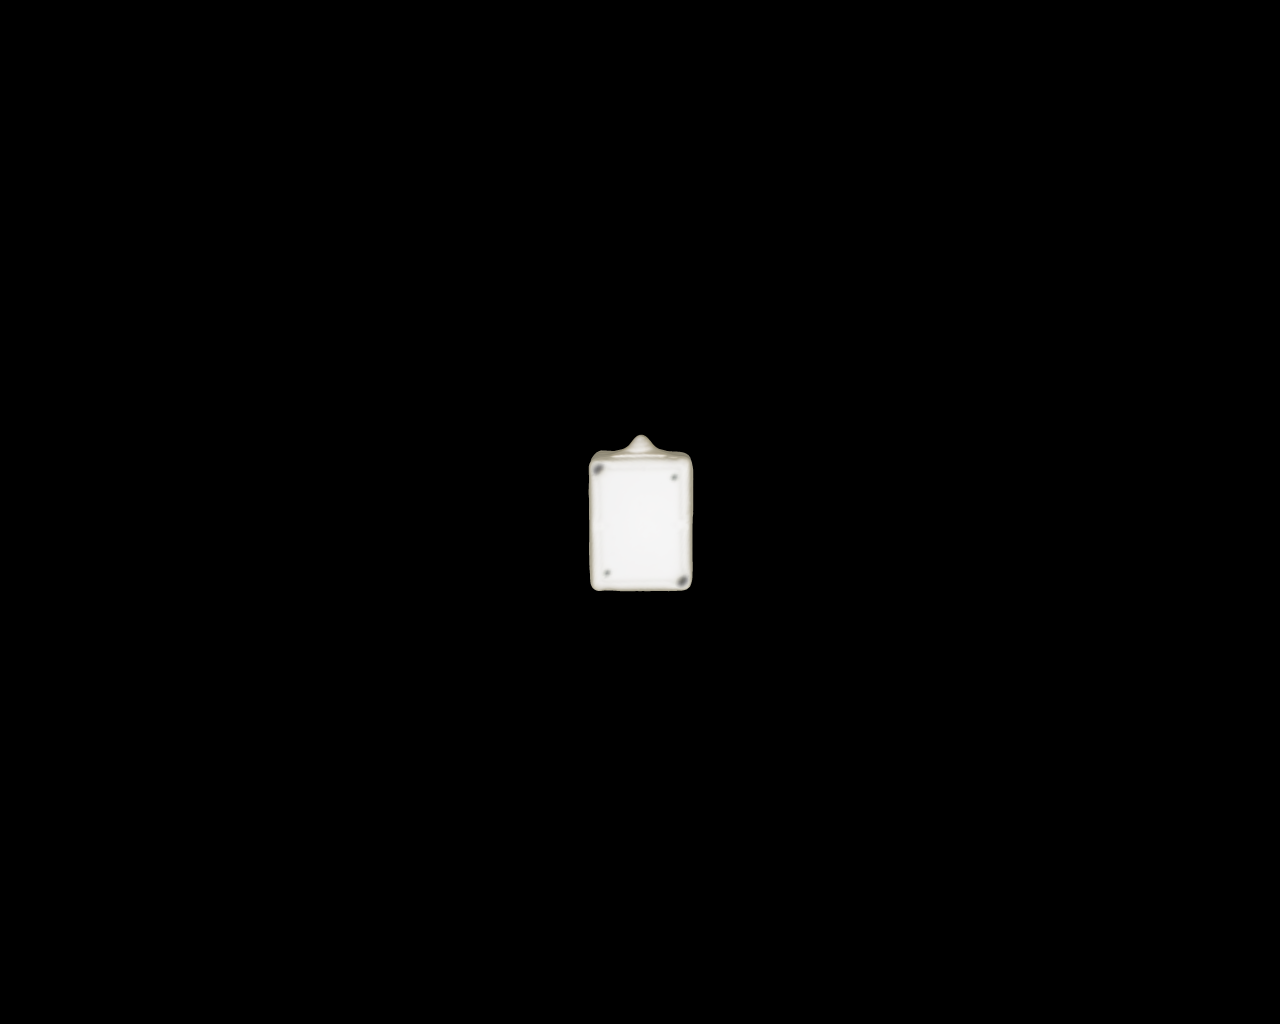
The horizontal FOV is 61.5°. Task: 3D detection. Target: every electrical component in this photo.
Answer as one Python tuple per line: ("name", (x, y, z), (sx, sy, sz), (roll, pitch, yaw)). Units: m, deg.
("electrical component", (0.001, -0.003, 0.650), (0.062, 0.096, 0.061), (0, 8, 0))
